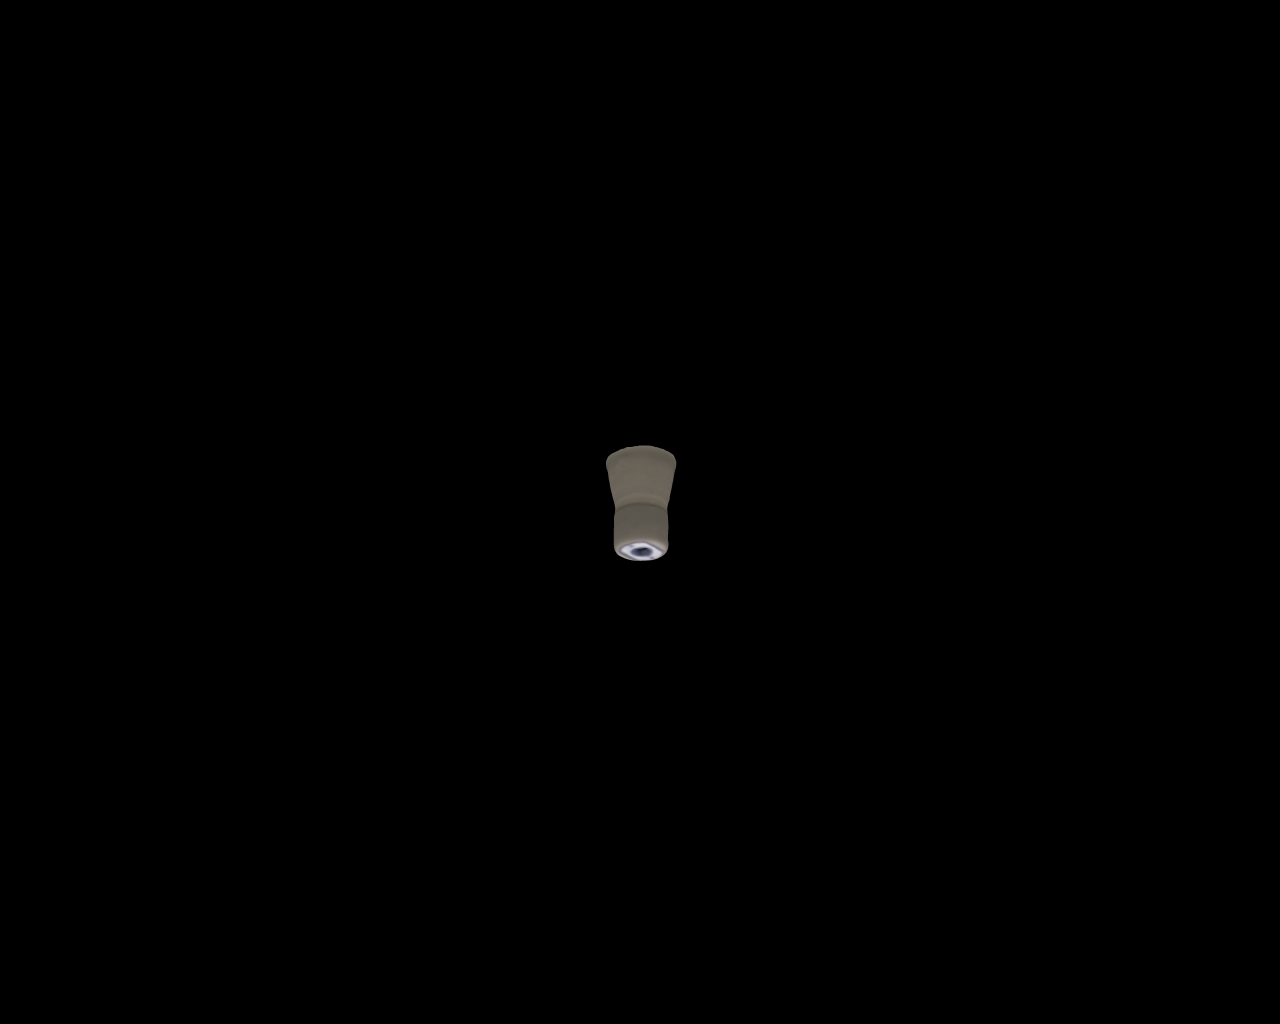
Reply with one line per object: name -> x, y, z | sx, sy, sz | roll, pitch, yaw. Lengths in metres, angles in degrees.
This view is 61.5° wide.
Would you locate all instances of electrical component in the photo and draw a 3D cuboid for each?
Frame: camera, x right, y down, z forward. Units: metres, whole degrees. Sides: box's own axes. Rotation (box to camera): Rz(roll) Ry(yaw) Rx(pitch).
electrical component -> 0.001, -0.003, 0.650 | 0.044, 0.065, 0.044 | 0, -26, 0
